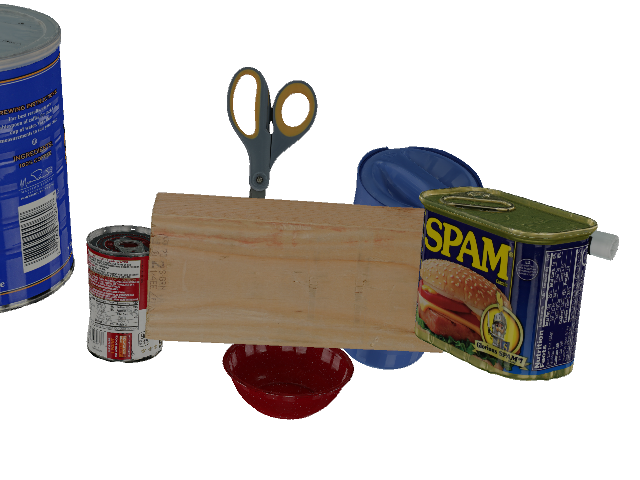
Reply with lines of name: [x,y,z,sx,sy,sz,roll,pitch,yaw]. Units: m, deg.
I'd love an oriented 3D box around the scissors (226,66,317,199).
scissors: [-0.041,-0.069,1.028,0.096,0.202,0.016,-10,4,-7]

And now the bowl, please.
bowl: [-0.041,0.174,1.318,0.162,0.055,0.162,4,22,-2]

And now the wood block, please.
wood block: [-0.018,0.022,0.763,0.206,0.090,0.091,3,11,-7]

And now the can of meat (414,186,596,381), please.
can of meat: [0.097,0.022,0.589,0.057,0.084,0.102,-8,19,-33]

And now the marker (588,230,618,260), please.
marker: [0.163,-0.010,0.803,0.121,0.020,0.020,17,9,30]

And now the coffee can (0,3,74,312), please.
coffee can: [-0.187,-0.045,0.573,0.103,0.140,0.103,3,28,-2]

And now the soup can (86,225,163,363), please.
soup can: [-0.167,0.046,0.917,0.068,0.102,0.068,5,20,-2]

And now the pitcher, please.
pitcher: [0.090,0.031,1.168,0.145,0.243,0.149,25,41,19]
